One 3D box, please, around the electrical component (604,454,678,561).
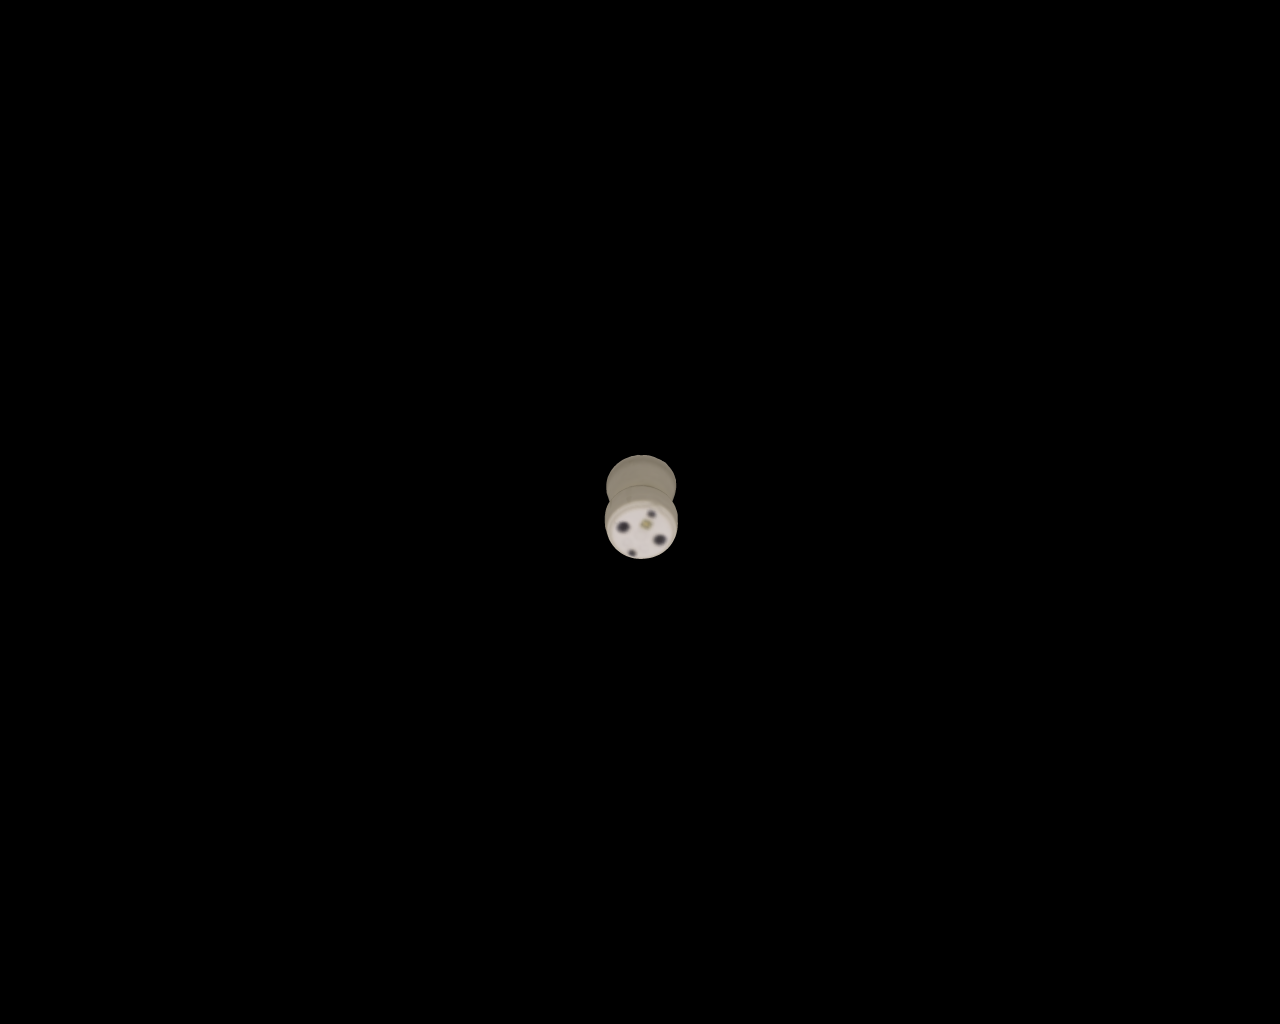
[{"bbox_3d":[0.001,-0.003,0.650,0.045,0.044,0.055,0,34,0],"label":"electrical component"}]
